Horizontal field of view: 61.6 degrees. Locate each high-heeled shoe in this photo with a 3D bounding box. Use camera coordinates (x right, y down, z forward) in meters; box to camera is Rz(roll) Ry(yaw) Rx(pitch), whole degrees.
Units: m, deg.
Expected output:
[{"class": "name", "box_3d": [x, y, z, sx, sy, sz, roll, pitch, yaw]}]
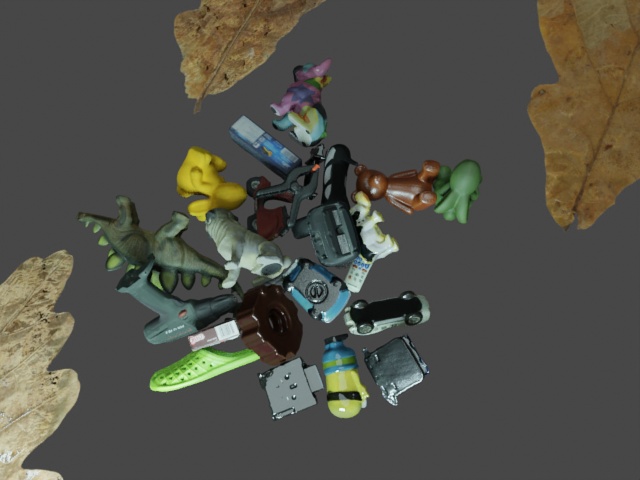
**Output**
[{"class": "high-heeled shoe", "box_3d": [0.022, -0.120, 1.352, 0.086, 0.145, 0.248, 19, 97, -35]}]

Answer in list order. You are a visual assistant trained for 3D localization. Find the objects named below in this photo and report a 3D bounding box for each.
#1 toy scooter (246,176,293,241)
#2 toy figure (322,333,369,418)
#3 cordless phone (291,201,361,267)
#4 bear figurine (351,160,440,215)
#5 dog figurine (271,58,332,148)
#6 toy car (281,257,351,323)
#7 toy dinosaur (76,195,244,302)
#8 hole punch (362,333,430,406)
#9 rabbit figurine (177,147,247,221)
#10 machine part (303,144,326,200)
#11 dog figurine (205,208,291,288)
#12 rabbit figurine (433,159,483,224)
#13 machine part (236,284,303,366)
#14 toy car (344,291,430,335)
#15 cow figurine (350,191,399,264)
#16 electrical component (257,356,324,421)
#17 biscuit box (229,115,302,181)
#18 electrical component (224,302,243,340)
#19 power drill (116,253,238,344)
[{"class": "toy scooter", "box_3d": [-0.113, -0.075, 1.324, 0.135, 0.075, 0.184, -2, 68, -4]}, {"class": "toy figure", "box_3d": [0.047, 0.303, 1.202, 0.089, 0.082, 0.180, -13, 75, -8]}, {"class": "cordless phone", "box_3d": [-0.002, -0.003, 1.264, 0.089, 0.184, 0.146, -16, 88, -41]}, {"class": "bear figurine", "box_3d": [0.180, -0.137, 1.318, 0.196, 0.132, 0.120, 13, 73, -3]}, {"class": "dog figurine", "box_3d": [-0.019, -0.366, 1.395, 0.192, 0.108, 0.219, 34, 73, 18]}, {"class": "toy car", "box_3d": [-0.008, 0.117, 1.247, 0.162, 0.103, 0.109, 36, 85, 15]}, {"class": "toy dinosaur", "box_3d": [-0.376, 0.027, 1.278, 0.472, 0.105, 0.198, 17, 82, 7]}, {"class": "hole punch", "box_3d": [0.176, 0.283, 1.216, 0.116, 0.092, 0.142, -35, 77, 20]}, {"class": "rabbit figurine", "box_3d": [-0.264, -0.124, 1.308, 0.173, 0.121, 0.162, 31, 83, 13]}, {"class": "machine part", "box_3d": [-0.019, -0.172, 1.358, 0.039, 0.084, 0.138, 14, 83, -25]}, {"class": "dog figurine", "box_3d": [-0.169, -0.001, 1.237, 0.172, 0.121, 0.191, 2, 51, -27]}, {"class": "rabbit figurine", "box_3d": [0.326, -0.125, 1.290, 0.121, 0.170, 0.159, 21, 73, 6]}, {"class": "machine part", "box_3d": [-0.106, 0.184, 1.189, 0.056, 0.179, 0.179, -25, 71, 28]}, {"class": "toy car", "box_3d": [0.155, 0.171, 1.252, 0.202, 0.056, 0.073, -10, 52, -3]}, {"class": "cow figurine", "box_3d": [0.110, -0.030, 1.285, 0.098, 0.068, 0.167, -32, 71, 14]}, {"class": "electrical component", "box_3d": [-0.061, 0.329, 1.205, 0.134, 0.058, 0.115, -22, 76, -7]}, {"class": "biscuit box", "box_3d": [-0.138, -0.232, 1.376, 0.203, 0.062, 0.059, 39, 76, 10]}, {"class": "electrical component", "box_3d": [-0.178, 0.187, 1.258, 0.102, 0.045, 0.078, -11, 45, -7]}, {"class": "power drill", "box_3d": [-0.328, 0.126, 1.192, 0.232, 0.207, 0.086, -32, 32, 17]}]
